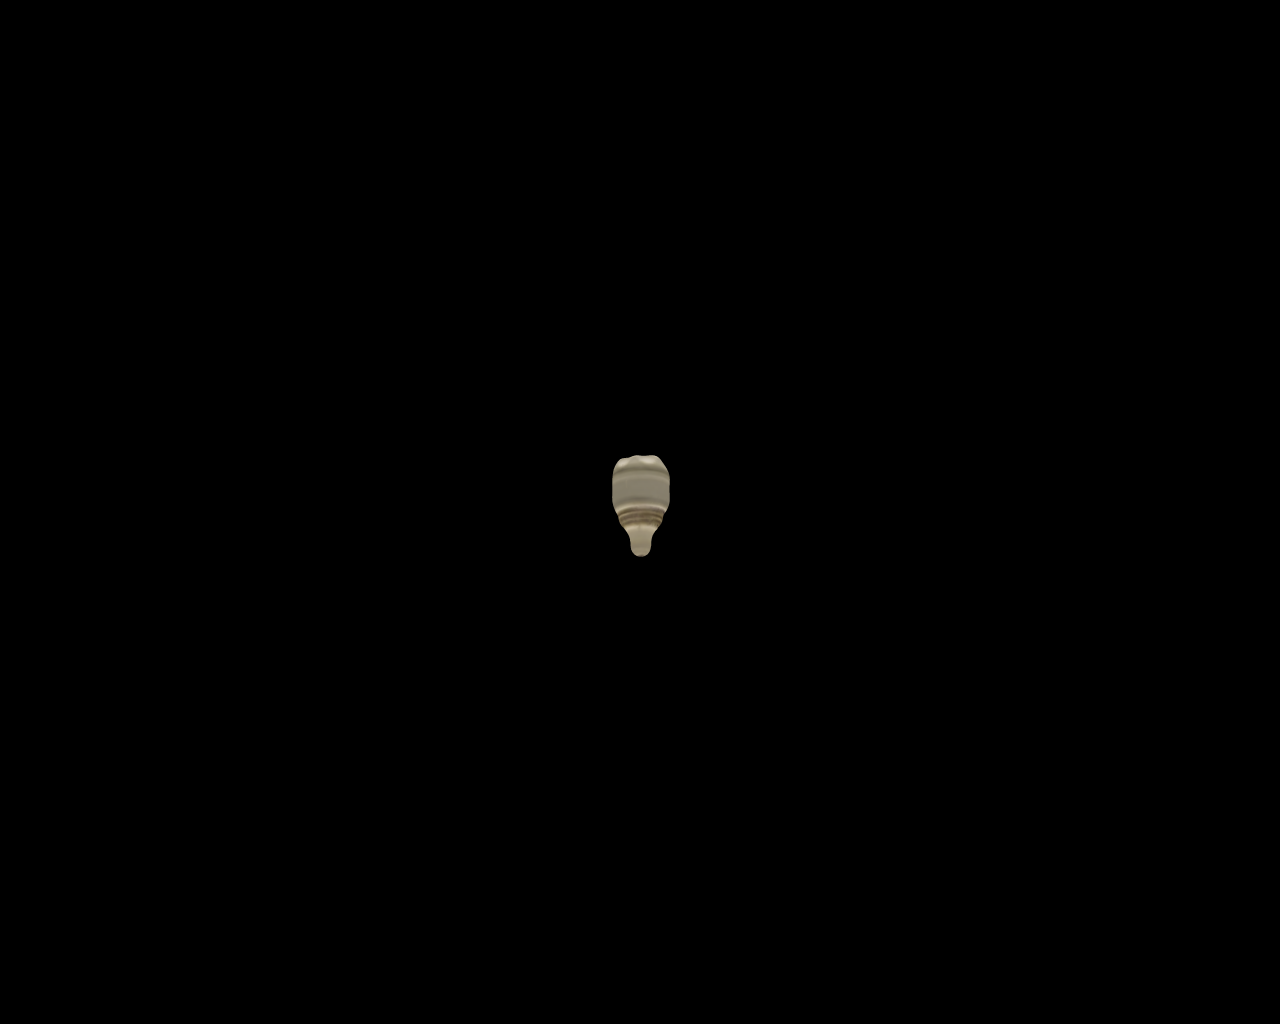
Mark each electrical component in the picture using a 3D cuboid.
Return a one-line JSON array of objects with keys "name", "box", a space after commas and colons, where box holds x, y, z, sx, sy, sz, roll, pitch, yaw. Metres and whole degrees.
[{"name": "electrical component", "box": [0.001, -0.003, 0.650, 0.035, 0.061, 0.035, 0, -15, 0]}]
